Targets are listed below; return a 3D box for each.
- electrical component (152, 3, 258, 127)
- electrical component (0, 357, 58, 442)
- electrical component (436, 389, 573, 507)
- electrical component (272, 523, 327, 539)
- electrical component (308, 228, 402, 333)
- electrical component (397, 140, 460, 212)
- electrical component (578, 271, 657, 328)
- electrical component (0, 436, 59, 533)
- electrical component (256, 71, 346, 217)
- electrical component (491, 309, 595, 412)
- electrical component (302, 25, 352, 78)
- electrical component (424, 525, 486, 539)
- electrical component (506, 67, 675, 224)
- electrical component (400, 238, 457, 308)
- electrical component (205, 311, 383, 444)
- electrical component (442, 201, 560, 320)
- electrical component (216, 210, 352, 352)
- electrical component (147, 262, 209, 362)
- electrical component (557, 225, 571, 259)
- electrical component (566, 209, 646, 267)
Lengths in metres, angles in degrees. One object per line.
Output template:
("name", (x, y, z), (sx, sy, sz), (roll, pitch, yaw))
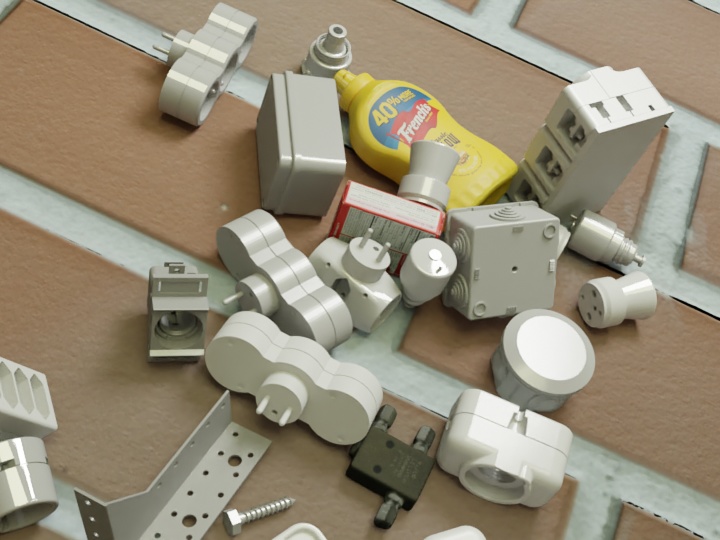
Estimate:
("electrical component", (-0.155, -0.199, 1.000), (0.074, 0.052, 0.138), (24, 53, 1))
("electrical component", (-0.271, 0.099, 0.753), (0.076, 0.083, 0.047), (-29, 62, 11))
("electrical component", (0.112, 0.143, 0.843), (0.095, 0.053, 0.059), (23, 53, 0))
("electrical component", (-0.062, 0.223, 0.732), (0.095, 0.059, 0.053), (-29, 69, -31))
("electrical component", (0.000, 0.000, 0.893), (0.077, 0.079, 0.043), (40, 38, 12))
("electrical component", (0.059, -0.079, 0.932), (0.045, 0.045, 0.055), (17, 77, -5))
("electrical component", (0.230, 0.027, 0.964), (0.055, 0.045, 0.045), (-9, 60, -22))
("electrical component", (-0.237, 0.148, 0.736), (0.055, 0.055, 0.047), (-15, 66, -25))
("electrical component", (-0.055, -0.111, 0.954), (0.057, 0.078, 0.113), (4, 55, -17))
("electrical component", (0.151, 0.077, 0.902), (0.080, 0.051, 0.080), (8, 55, -11))
("electrical component", (-0.028, -0.208, 1.038), (0.048, 0.062, 0.048), (8, 55, -11))
("electrical component", (0.074, 0.235, 0.765), (0.054, 0.059, 0.095), (-11, 60, -23))
("electrical component", (0.203, -0.111, 0.985), (0.089, 0.150, 0.061), (-18, 64, -26))
("electrical component", (0.053, 0.007, 0.904), (0.040, 0.078, 0.040), (8, 55, -12))
("electrical component", (-0.055, 0.091, 0.818), (0.138, 0.052, 0.073), (27, 35, 3))
("electrical component", (0.122, -0.008, 0.922), (0.100, 0.099, 0.048), (-7, 21, -21))
("electrical component", (-0.076, 0.019, 0.873), (0.074, 0.052, 0.138), (-29, 68, -31))
("electrical component", (-0.143, 0.030, 0.836), (0.042, 0.081, 0.063), (1, 34, -16))
("electrical component", (0.158, -0.030, 0.981), (0.055, 0.045, 0.045), (29, 53, 4))
("electrical component", (0.229, -0.026, 1.002), (0.078, 0.040, 0.040), (27, 53, 3))
